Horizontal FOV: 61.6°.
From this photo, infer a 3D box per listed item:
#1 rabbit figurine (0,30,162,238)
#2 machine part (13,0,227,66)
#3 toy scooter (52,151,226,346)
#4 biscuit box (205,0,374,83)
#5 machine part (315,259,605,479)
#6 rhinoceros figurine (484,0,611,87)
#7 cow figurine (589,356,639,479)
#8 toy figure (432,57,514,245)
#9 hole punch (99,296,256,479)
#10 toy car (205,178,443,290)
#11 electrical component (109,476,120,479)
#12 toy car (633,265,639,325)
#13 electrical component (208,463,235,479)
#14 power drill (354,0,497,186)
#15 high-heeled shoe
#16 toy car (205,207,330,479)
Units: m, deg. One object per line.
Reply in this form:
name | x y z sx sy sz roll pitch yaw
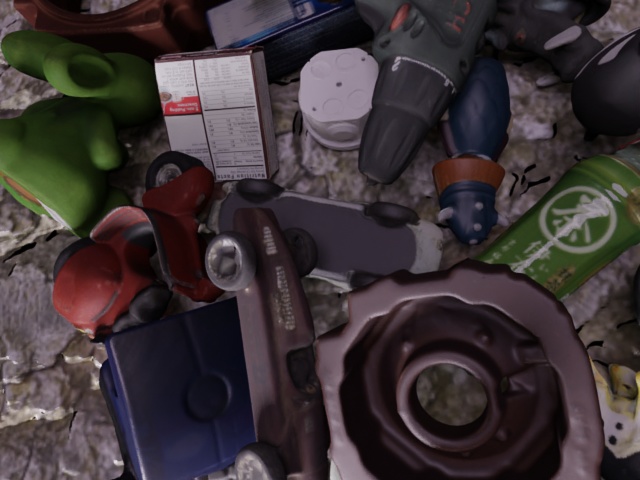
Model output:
rabbit figurine | -0.216 -0.111 0.482 0.121 0.159 0.170 22 65 26
machine part | -0.189 -0.274 0.540 0.202 0.087 0.201 1 76 13
toy scooter | -0.139 0.025 0.436 0.184 0.075 0.135 -46 58 10
biscuit box | 0.001 -0.210 0.497 0.203 0.062 0.059 -20 71 5
machine part | 0.084 0.096 0.341 0.180 0.056 0.179 3 97 22
rhinoceros figurine | 0.174 -0.216 0.459 0.112 0.073 0.190 -34 71 0
cow figurine | 0.210 0.135 0.365 0.167 0.068 0.098 26 88 17
toy figure | 0.125 -0.070 0.439 0.064 0.057 0.154 4 81 18
hole punch | -0.093 0.110 0.393 0.142 0.092 0.116 -14 64 -35
toy car | -0.001 -0.001 0.447 0.202 0.056 0.073 11 85 15
electrical component | -0.145 0.200 0.411 0.048 0.074 0.119 -6 78 9
toy car | 0.294 0.048 0.333 0.162 0.102 0.109 30 44 14
electrical component | -0.040 0.195 0.419 0.094 0.021 0.063 -13 73 9
power drill | 0.030 -0.184 0.415 0.207 0.086 0.232 34 89 12
high-heeled shoe | 0.284 -0.152 0.382 0.249 0.145 0.086 -37 73 2
toy car | -0.025 0.076 0.370 0.053 0.089 0.202 -9 86 35
